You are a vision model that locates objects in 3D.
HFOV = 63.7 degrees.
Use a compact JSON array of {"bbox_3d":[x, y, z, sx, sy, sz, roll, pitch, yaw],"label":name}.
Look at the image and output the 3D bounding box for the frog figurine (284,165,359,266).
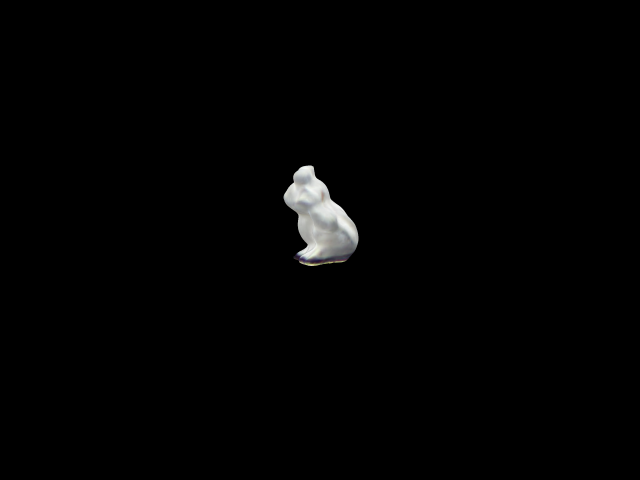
[{"bbox_3d":[0.003,-0.043,0.850,0.122,0.159,0.138,1,5,7],"label":"frog figurine"}]
